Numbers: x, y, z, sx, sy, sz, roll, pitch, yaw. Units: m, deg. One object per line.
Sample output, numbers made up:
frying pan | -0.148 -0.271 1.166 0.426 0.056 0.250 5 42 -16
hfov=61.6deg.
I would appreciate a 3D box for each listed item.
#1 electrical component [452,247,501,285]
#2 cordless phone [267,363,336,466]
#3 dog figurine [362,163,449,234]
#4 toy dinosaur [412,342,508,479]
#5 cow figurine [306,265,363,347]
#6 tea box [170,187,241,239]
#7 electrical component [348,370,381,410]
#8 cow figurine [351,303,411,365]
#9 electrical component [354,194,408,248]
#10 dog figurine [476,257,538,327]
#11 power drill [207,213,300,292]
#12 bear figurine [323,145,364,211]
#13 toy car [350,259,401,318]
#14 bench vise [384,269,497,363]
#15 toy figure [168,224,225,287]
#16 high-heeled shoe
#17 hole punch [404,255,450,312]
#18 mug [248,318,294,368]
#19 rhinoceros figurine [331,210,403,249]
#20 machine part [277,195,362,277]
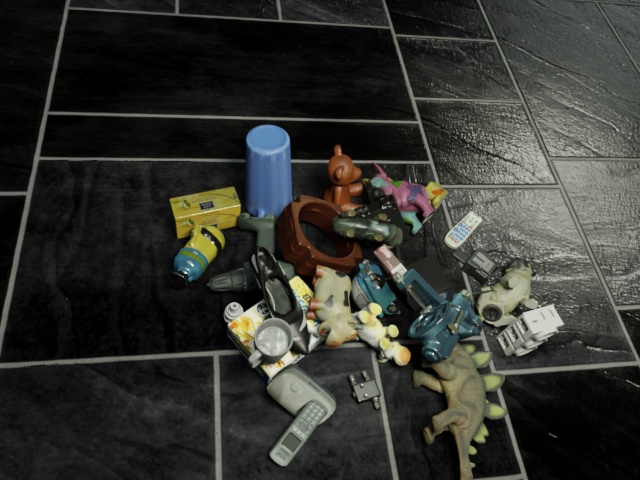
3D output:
electrical component | 0.425 0.059 1.472 0.119 0.047 0.075 44 59 15
cordless phone | -0.069 0.373 1.154 0.146 0.089 0.184 41 73 -7
dog figurine | 0.228 -0.137 1.509 0.219 0.108 0.191 40 53 8
toy dinosaur | 0.322 0.324 1.255 0.198 0.105 0.471 9 54 -12
cow figurine | 0.035 0.158 1.236 0.127 0.085 0.195 9 50 -2
tea box | -0.296 -0.071 1.390 0.170 0.098 0.068 -15 61 -18
electrical component | 0.104 0.349 1.239 0.063 0.021 0.094 -13 62 -18
cow figurine | 0.139 0.236 1.288 0.068 0.098 0.167 -37 89 -35
electrical component | 0.168 -0.041 1.435 0.115 0.134 0.058 -24 27 11
dog figurine | 0.487 0.135 1.422 0.121 0.172 0.190 61 24 -5
power drill | -0.169 0.033 1.358 0.232 0.086 0.207 0 54 -13
bear figurine | 0.074 -0.157 1.455 0.132 0.195 0.120 3 54 -11
toy car | 0.128 0.129 1.327 0.103 0.161 0.109 -31 38 11
bench vise | 0.261 0.149 1.223 0.240 0.129 0.223 47 63 -6
toy figure | -0.303 0.040 1.329 0.089 0.082 0.180 33 48 -12
high-heeled shoe | -0.083 0.128 1.192 0.086 0.145 0.249 -26 62 -23
hole punch | 0.271 0.115 1.395 0.116 0.092 0.142 -23 63 11
mug | -0.108 0.232 1.144 0.081 0.107 0.109 36 63 12
rhinoceros figurine | 0.123 -0.020 1.347 0.190 0.112 0.073 9 73 -18
machine part | -0.003 -0.004 1.369 0.201 0.087 0.201 11 50 -32
